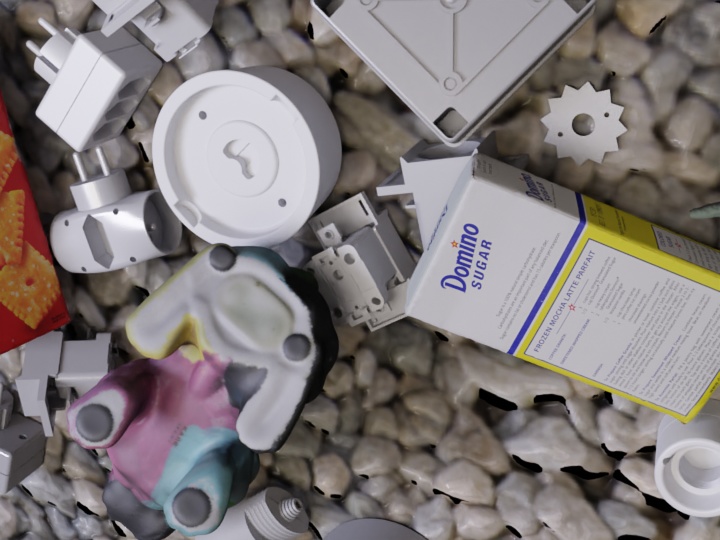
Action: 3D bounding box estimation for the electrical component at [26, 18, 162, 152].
[{"bbox_3d":[-0.179,-0.127,0.682,0.077,0.047,0.065,41,118,3],"label":"electrical component"}]

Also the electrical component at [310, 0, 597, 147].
[{"bbox_3d":[0.049,-0.139,0.565,0.109,0.056,0.108,-45,89,9],"label":"electrical component"}]

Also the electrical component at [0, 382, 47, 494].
[{"bbox_3d":[-0.283,0.112,0.811,0.083,0.047,0.075,22,116,13],"label":"electrical component"}]

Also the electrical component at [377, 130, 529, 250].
[{"bbox_3d":[0.056,-0.043,0.623,0.081,0.042,0.063,-4,109,23],"label":"electrical component"}]

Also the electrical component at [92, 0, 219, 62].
[{"bbox_3d":[-0.118,-0.162,0.632,0.042,0.081,0.064,-29,125,28],"label":"electrical component"}]

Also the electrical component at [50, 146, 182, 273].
[{"bbox_3d":[-0.167,-0.042,0.711,0.077,0.043,0.079,-10,106,24],"label":"electrical component"}]

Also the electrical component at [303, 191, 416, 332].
[{"bbox_3d":[0.000,0.000,0.649,0.042,0.064,0.081,-26,99,29],"label":"electrical component"}]

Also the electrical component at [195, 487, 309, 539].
[{"bbox_3d":[-0.072,0.179,0.755,0.081,0.043,0.043,-32,95,28],"label":"electrical component"}]

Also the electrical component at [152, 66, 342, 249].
[{"bbox_3d":[-0.063,-0.071,0.649,0.108,0.060,0.108,7,112,19],"label":"electrical component"}]

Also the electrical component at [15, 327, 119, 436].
[{"bbox_3d":[-0.202,0.070,0.750,0.064,0.081,0.042,-1,138,-6],"label":"electrical component"}]

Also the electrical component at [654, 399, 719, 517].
[{"bbox_3d":[0.198,0.109,0.619,0.055,0.047,0.055,7,111,19],"label":"electrical component"}]

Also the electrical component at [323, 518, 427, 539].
[{"bbox_3d":[0.007,0.232,0.732,0.108,0.060,0.108,7,111,19],"label":"electrical component"}]
